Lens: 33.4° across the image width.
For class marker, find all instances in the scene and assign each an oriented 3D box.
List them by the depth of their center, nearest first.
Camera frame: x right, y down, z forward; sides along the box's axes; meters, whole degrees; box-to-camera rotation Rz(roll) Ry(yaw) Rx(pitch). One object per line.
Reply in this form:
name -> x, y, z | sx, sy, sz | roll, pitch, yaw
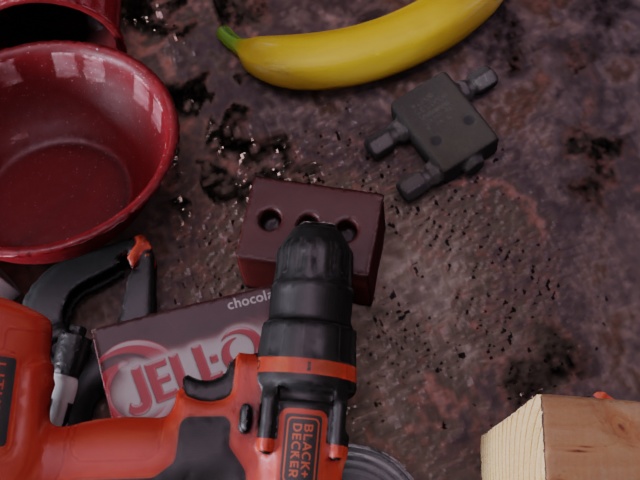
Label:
marker -> -0.146, 0.104, 0.570 | 0.020, 0.020, 0.121 | 11, 75, 10

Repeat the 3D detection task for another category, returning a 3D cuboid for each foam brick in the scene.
foam brick -> -0.004, 0.001, 0.614 | 0.078, 0.051, 0.053 | 8, 69, 10

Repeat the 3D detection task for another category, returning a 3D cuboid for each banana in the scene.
banana -> 0.033, -0.132, 0.671 | 0.198, 0.037, 0.069 | -12, 69, 1

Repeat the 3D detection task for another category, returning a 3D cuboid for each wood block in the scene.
wood block -> 0.188, 0.131, 0.493 | 0.206, 0.091, 0.090 | 5, 68, -7

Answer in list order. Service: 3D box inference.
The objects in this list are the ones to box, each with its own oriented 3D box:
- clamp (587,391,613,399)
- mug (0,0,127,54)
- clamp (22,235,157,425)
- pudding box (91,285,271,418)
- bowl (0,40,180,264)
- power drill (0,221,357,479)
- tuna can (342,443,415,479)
clamp -> 0.106, 0.175, 0.537 | 0.164, 0.036, 0.210 | 12, 68, 6
mug -> -0.179, -0.152, 0.679 | 0.117, 0.093, 0.081 | -10, 61, 15
clamp -> -0.142, 0.076, 0.607 | 0.120, 0.039, 0.171 | 43, 76, 3
pudding box -> -0.059, 0.079, 0.580 | 0.113, 0.039, 0.090 | -14, 81, -9
bowl -> -0.158, -0.042, 0.620 | 0.162, 0.055, 0.162 | -1, 54, 2
power drill -> -0.075, 0.073, 0.530 | 0.187, 0.057, 0.184 | 5, 75, -2
tuna can -> 0.014, 0.152, 0.560 | 0.086, 0.034, 0.086 | -2, 68, 5
